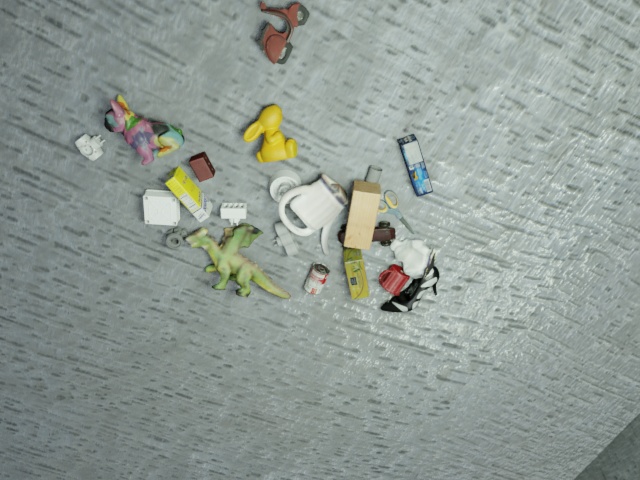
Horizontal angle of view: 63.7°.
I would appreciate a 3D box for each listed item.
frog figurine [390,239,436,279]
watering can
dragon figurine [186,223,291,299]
[{"bbox_3d":[0.328,0.060,1.848,0.160,0.136,0.123,22,17,25],"label":"frog figurine"},{"bbox_3d":[0.005,-0.087,1.735,0.342,0.223,0.106,43,10,-46],"label":"watering can"},{"bbox_3d":[-0.271,0.061,1.810,0.409,0.239,0.124,14,20,-12],"label":"dragon figurine"}]
